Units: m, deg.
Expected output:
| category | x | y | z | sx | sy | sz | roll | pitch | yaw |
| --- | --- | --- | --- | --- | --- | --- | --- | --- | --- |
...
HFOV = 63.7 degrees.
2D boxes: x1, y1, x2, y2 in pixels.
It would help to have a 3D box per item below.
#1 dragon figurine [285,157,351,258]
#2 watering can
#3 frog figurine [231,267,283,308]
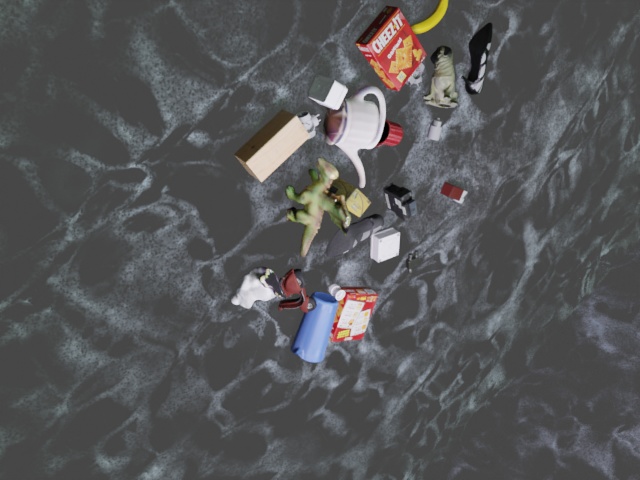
| category | x | y | z | sx | sy | sz | roll | pitch | yaw |
| --- | --- | --- | --- | --- | --- | --- | --- | --- | --- |
| dragon figurine | 0.005 | -0.084 | 1.673 | 0.123 | 0.245 | 0.402 | -21 | 122 | -31 |
| watering can | 0.112 | -0.340 | 1.700 | 0.224 | 0.105 | 0.343 | 0 | 110 | -34 |
| frog figurine | -0.221 | 0.166 | 1.744 | 0.158 | 0.125 | 0.136 | -26 | 147 | 23 |
